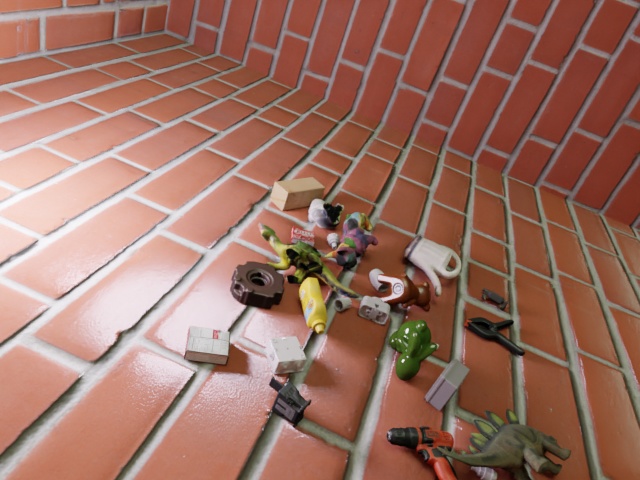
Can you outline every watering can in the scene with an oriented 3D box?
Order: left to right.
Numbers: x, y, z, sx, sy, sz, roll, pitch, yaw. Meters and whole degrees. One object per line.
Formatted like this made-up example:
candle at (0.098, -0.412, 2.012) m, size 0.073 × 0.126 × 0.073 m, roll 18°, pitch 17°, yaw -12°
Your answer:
watering can at (0.425, 0.087, 1.986) m, size 0.225 × 0.102 × 0.353 m, roll 29°, pitch 31°, yaw 15°

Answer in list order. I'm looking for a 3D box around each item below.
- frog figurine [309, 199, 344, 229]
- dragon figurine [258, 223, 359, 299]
frog figurine at (0.006, -0.104, 2.075) m, size 0.139 × 0.122 × 0.159 m, roll -21°, pitch 13°, yaw -38°
dragon figurine at (-0.043, 0.062, 1.775) m, size 0.410 × 0.120 × 0.247 m, roll 29°, pitch 23°, yaw -3°
